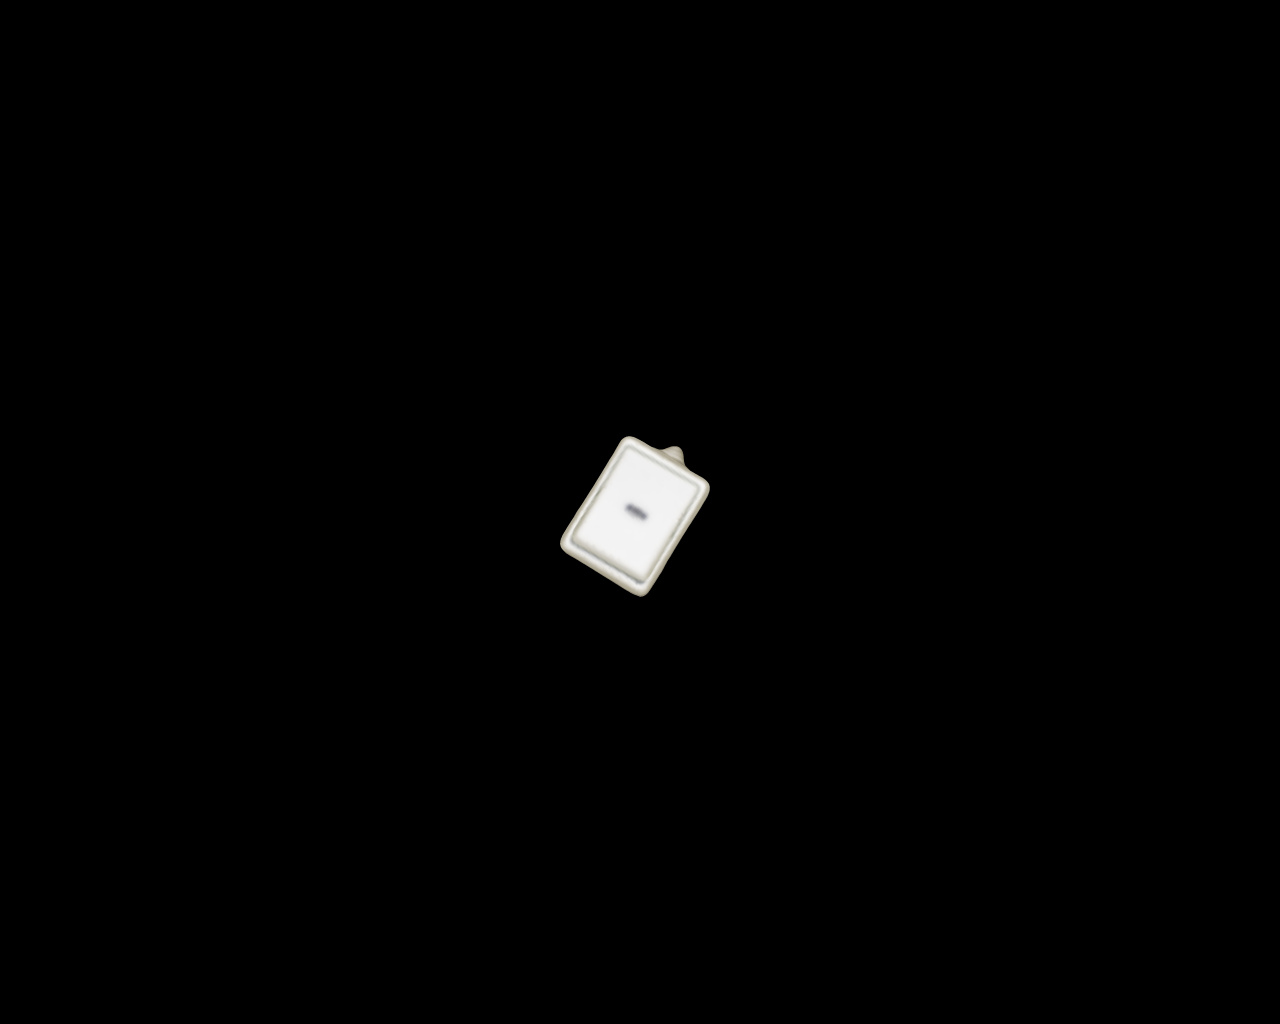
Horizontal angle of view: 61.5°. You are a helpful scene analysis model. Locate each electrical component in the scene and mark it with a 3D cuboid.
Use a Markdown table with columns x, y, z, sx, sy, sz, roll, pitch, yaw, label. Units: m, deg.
| x | y | z | sx | sy | sz | roll | pitch | yaw | label |
| --- | --- | --- | --- | --- | --- | --- | --- | --- | --- |
| 0.001 | -0.003 | 0.650 | 0.062 | 0.096 | 0.061 | 32 | -4 | 2 | electrical component |
